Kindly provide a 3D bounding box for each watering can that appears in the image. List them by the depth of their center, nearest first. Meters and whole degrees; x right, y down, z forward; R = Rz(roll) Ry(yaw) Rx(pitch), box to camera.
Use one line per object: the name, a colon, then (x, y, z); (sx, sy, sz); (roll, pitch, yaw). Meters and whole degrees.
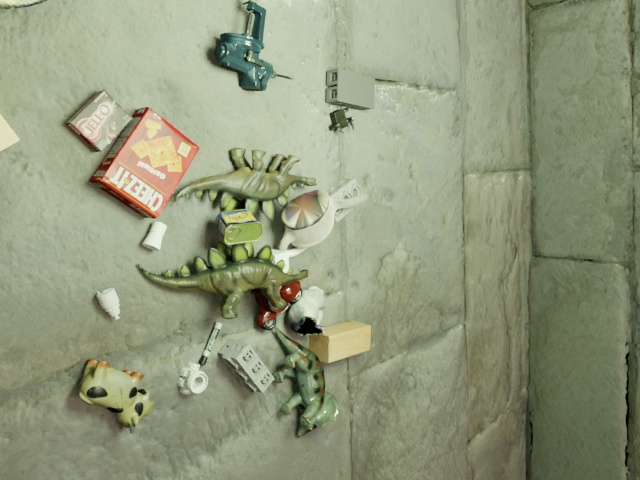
watering can: (0.005, -0.078, 1.555); (0.350, 0.105, 0.220); (-39, 155, -13)

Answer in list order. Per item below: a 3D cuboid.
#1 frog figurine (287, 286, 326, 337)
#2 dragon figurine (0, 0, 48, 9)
frog figurine: (-0.042, 0.214, 1.613); (0.136, 0.121, 0.163); (32, 34, -33)
dragon figurine: (-0.715, -0.464, 0.892); (0.418, 0.121, 0.240); (-45, 114, -36)
